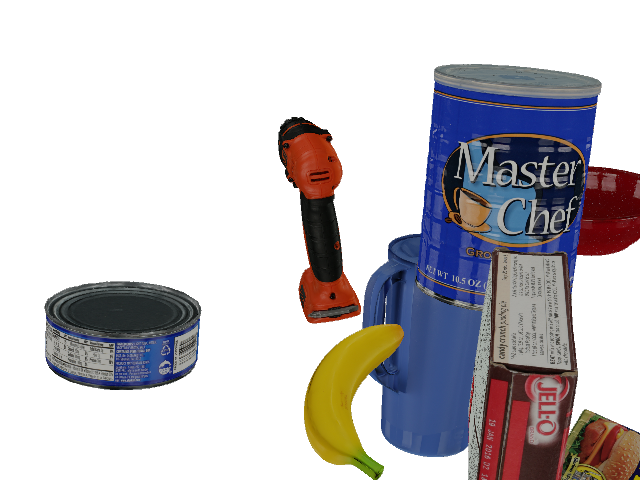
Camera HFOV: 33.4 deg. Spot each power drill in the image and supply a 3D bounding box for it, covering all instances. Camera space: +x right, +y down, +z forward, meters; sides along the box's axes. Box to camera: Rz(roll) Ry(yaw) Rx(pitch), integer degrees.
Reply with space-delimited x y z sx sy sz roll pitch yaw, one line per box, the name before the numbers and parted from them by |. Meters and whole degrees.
power drill | -0.006 -0.024 1.076 0.057 0.187 0.184 -11 19 -3

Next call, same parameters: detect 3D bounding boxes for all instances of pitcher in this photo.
pitcher | 0.124 0.121 1.223 0.149 0.243 0.145 7 17 7

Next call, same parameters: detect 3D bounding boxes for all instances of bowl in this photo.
bowl | 0.276 -0.027 1.106 0.162 0.055 0.162 -2 23 1

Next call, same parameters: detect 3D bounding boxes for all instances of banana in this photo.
banana | 0.025 0.122 0.865 0.069 0.037 0.197 21 32 -2

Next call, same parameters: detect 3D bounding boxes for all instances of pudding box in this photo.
pudding box | 0.087 0.065 0.467 0.039 0.090 0.113 6 25 6

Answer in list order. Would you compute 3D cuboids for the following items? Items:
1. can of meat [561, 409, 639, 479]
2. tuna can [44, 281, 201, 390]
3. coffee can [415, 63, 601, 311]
can of meat | 0.215 0.180 0.783 0.084 0.057 0.101 23 39 23
tuna can | -0.110 0.052 0.596 0.086 0.034 0.086 4 16 -1
coffee can | 0.117 -0.036 0.678 0.103 0.140 0.103 3 16 -1
